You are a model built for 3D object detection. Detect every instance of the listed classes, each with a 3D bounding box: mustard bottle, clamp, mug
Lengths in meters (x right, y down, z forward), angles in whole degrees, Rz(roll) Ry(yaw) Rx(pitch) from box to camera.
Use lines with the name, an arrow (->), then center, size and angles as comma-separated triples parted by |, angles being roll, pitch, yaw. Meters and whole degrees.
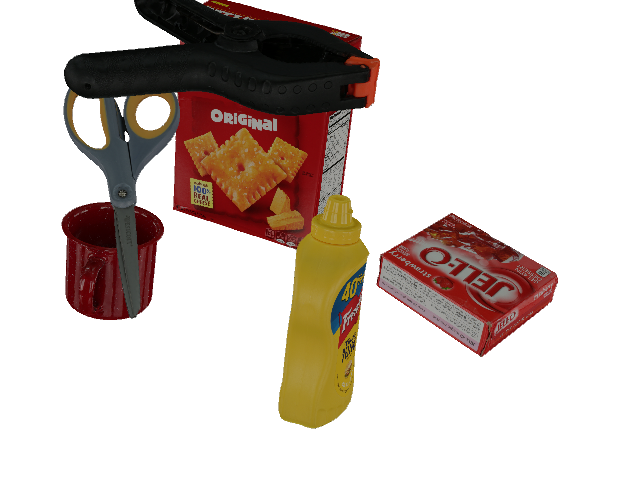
mustard bottle -> 0.005, 0.054, 0.895 | 0.058, 0.192, 0.096 | 14, 23, 19
clamp -> -0.056, -0.101, 0.607 | 0.171, 0.039, 0.120 | 16, 45, 15
mug -> -0.197, 0.026, 0.988 | 0.093, 0.081, 0.117 | 10, 28, 2

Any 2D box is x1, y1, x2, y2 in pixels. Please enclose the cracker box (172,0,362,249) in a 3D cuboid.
cracker box -> -0.058, -0.110, 1.044 | 0.164, 0.214, 0.072 | 19, 32, 20

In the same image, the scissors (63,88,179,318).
scissors -> -0.130, -0.044, 0.792 | 0.096, 0.202, 0.016 | -21, -23, -14

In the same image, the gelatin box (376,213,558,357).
gelatin box -> 0.092, 0.025, 0.676 | 0.089, 0.030, 0.073 | 33, 45, 31
